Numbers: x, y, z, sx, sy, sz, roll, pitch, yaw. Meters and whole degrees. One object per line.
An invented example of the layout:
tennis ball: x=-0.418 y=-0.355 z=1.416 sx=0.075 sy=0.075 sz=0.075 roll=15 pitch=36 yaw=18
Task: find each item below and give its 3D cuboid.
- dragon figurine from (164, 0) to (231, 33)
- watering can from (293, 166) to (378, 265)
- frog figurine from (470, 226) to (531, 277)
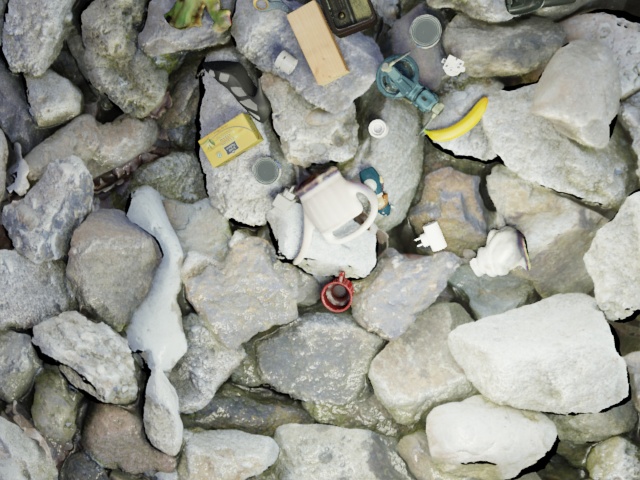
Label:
dragon figurine: x=-0.406 y=-0.746 z=1.518 sx=0.413 sy=0.123 sz=0.239 roll=33 pitch=113 yaw=15
watering can: x=0.005 y=-0.077 z=1.526 sx=0.344 sy=0.105 sz=0.224 roll=-31 pitch=91 yaw=25
frog figurine: x=0.491 y=0.034 z=1.429 sx=0.158 sy=0.121 sz=0.140 roll=-13 pitch=64 yaw=23
